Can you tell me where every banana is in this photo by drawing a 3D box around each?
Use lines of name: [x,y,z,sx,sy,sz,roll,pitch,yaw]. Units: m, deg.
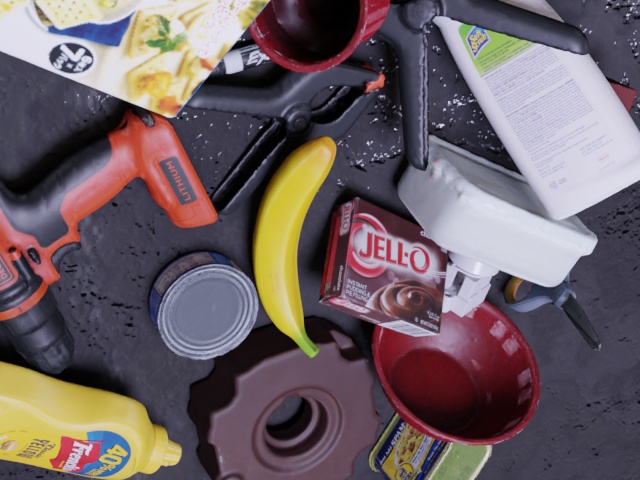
banana: [-0.023,0.000,0.859,0.037,0.070,0.198,-47,146,-53]

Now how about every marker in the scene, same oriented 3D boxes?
marker: [-0.045,-0.143,0.820,0.121,0.020,0.020,-20,119,-17]

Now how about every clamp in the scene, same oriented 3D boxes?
clamp: [-0.028,-0.089,0.843,0.171,0.039,0.120,-18,136,-19]
clamp: [0.090,-0.177,0.807,0.165,0.036,0.210,-29,99,20]

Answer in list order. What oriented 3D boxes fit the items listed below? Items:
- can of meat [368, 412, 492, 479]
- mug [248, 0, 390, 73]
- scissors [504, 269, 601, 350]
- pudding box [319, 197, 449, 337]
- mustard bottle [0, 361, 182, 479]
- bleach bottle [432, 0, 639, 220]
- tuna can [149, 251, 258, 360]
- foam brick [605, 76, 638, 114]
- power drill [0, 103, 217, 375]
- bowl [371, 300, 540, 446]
can of meat: [0.104,0.203,1.012,0.057,0.084,0.102,26,99,-33]
mug: [-0.009,-0.176,0.773,0.117,0.081,0.093,7,111,19]
scissors: [0.201,0.059,0.941,0.016,0.201,0.096,31,121,-15]
pudding box: [0.057,0.026,0.911,0.113,0.039,0.090,24,66,-34]
mustard bottle: [-0.195,0.151,0.848,0.191,0.058,0.096,22,133,-33]
bleach bottle: [0.164,-0.146,0.847,0.103,0.068,0.251,-30,97,16]
tuna can: [-0.096,0.053,0.876,0.086,0.034,0.086,-10,116,-22]
foam brick: [0.225,-0.122,0.925,0.052,0.078,0.051,12,108,-30]
power drill: [-0.175,-0.004,0.798,0.187,0.057,0.184,-31,126,-12]
bowl: [0.113,0.122,0.960,0.161,0.162,0.055,-4,146,-25]
